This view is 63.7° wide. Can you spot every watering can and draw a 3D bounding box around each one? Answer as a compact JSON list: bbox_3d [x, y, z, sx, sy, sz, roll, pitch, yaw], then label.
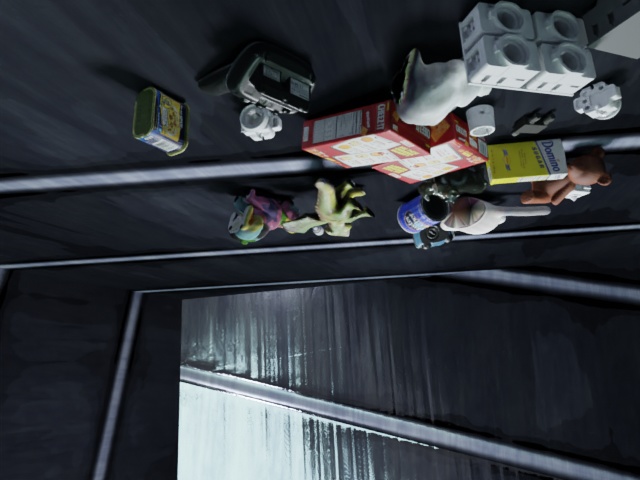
[{"bbox_3d":[0.536,-0.083,1.661,0.345,0.105,0.223,-14,-18,39],"label":"watering can"}]

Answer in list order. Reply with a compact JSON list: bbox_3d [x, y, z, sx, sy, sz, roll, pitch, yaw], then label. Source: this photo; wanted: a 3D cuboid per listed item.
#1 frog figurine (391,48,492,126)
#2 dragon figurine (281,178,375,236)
[{"bbox_3d":[0.211,-0.250,0.877,0.159,0.126,0.134,10,-36,-6],"label":"frog figurine"},{"bbox_3d":[0.004,-0.072,1.424,0.240,0.124,0.407,-29,-23,22],"label":"dragon figurine"}]
